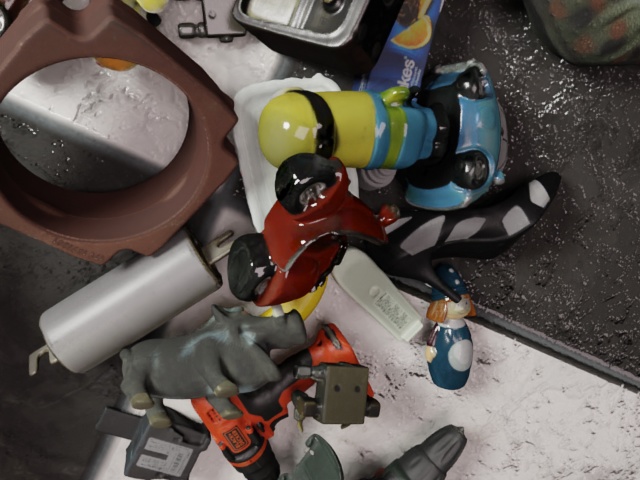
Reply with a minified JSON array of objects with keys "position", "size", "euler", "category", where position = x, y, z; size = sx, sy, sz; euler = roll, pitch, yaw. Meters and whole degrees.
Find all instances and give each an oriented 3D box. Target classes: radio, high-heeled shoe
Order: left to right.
[{"position":[0.027,-0.278,0.495],"size":[0.131,0.073,0.229],"euler":[28,98,22],"category":"radio"},{"position":[0.169,-0.035,0.642],"size":[0.145,0.086,0.249],"euler":[43,70,11],"category":"high-heeled shoe"}]

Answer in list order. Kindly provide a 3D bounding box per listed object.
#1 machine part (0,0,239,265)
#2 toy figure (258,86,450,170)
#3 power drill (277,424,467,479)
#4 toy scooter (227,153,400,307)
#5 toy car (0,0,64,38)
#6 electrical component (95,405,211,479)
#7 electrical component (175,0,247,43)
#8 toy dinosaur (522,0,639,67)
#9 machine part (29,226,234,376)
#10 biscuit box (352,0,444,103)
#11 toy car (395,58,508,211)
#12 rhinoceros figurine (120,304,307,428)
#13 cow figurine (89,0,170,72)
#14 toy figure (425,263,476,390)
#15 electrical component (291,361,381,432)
[{"position":[-0.190,-0.091,0.470],"size":[0.201,0.087,0.201],"euler":[-44,135,12],"category":"machine part"},{"position":[0.033,-0.103,0.497],"size":[0.180,0.089,0.082],"euler":[0,96,-12],"category":"toy figure"},{"position":[0.058,0.297,0.659],"size":[0.207,0.086,0.232],"euler":[30,101,-44],"category":"power drill"},{"position":[-0.001,-0.002,0.507],"size":[0.135,0.075,0.183],"euler":[4,137,-33],"category":"toy scooter"},{"position":[-0.238,-0.236,0.460],"size":[0.053,0.089,0.202],"euler":[26,94,-15],"category":"toy car"},{"position":[-0.191,0.226,0.609],"size":[0.119,0.048,0.075],"euler":[29,94,-21],"category":"electrical component"},{"position":[-0.096,-0.230,0.534],"size":[0.094,0.021,0.063],"euler":[-9,106,-13],"category":"electrical component"},{"position":[0.280,-0.271,0.578],"size":[0.192,0.131,0.404],"euler":[-42,114,11],"category":"toy dinosaur"},{"position":[-0.191,0.060,0.553],"size":[0.243,0.079,0.079],"euler":[-33,109,-4],"category":"machine part"},{"position":[0.078,-0.199,0.566],"size":[0.059,0.063,0.202],"euler":[10,100,-15],"category":"biscuit box"},{"position":[0.156,-0.109,0.596],"size":[0.103,0.109,0.161],"euler":[5,91,-39],"category":"toy car"},{"position":[-0.105,0.121,0.548],"size":[0.190,0.112,0.073],"euler":[-14,139,-3],"category":"rhinoceros figurine"},{"position":[-0.166,-0.240,0.486],"size":[0.068,0.098,0.167],"euler":[21,116,-22],"category":"cow figurine"},{"position":[0.163,0.107,0.668],"size":[0.064,0.058,0.154],"euler":[-18,110,-50],"category":"toy figure"},{"position":[0.015,0.170,0.580],"size":[0.102,0.045,0.078],"euler":[2,84,-25],"category":"electrical component"}]
